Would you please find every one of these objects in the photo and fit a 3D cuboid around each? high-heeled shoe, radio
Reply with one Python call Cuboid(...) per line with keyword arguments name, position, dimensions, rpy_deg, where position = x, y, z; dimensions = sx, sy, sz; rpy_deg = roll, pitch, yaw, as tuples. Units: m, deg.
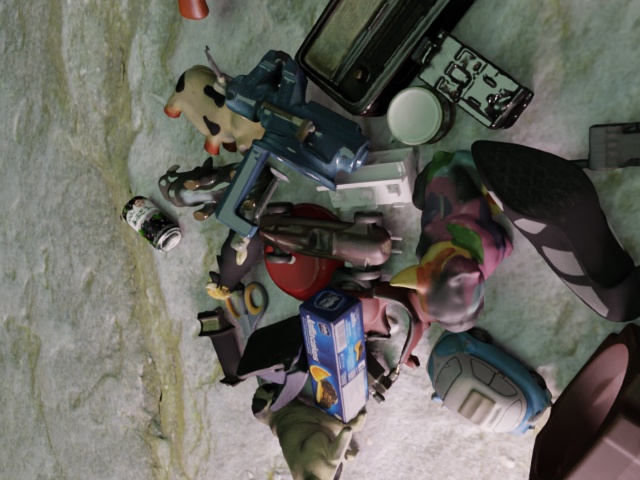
Cuboid(name="high-heeled shoe", position=(0.266, -0.011, 0.610), dimensions=(0.086, 0.145, 0.249), rpy_deg=(-40, 67, -3))
Cuboid(name="radio", position=(0.083, -0.272, 0.670), dimensions=(0.131, 0.073, 0.229), rpy_deg=(48, 121, 14))

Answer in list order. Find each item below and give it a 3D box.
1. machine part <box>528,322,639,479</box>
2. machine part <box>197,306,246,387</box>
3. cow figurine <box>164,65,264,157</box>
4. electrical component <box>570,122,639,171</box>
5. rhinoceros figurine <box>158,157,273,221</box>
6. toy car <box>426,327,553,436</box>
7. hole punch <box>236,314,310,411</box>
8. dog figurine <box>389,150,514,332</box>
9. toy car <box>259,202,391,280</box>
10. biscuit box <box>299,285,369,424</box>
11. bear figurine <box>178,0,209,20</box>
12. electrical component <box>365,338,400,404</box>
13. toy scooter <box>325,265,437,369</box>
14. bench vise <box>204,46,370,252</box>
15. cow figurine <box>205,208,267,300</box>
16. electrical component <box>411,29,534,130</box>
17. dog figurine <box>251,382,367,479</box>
Cuboid(name="machine part", position=(0.312, 0.204, 0.568), dimensions=(0.087, 0.201, 0.200), rpy_deg=(33, 115, 17))
Cuboid(name="machine part", position=(-0.170, 0.186, 0.937), dimensions=(0.084, 0.039, 0.138), rpy_deg=(-21, 91, 39))
Cuboid(name="cow figurine", position=(-0.138, -0.194, 0.815), dimensions=(0.195, 0.085, 0.127), rpy_deg=(42, 124, 17))
Cuboid(name="electrical component", position=(0.309, -0.101, 0.579), dimensions=(0.119, 0.075, 0.047), rpy_deg=(3, 103, 33))
Cuboid(name="rhinoceros figurine", position=(-0.169, -0.090, 0.841), dimensions=(0.190, 0.112, 0.073), rpy_deg=(-7, 126, 19))
Cuboid(name="toy car", position=(0.205, 0.192, 0.688), dimensions=(0.162, 0.103, 0.109), rpy_deg=(35, 117, 21))
Cuboid(name="hole punch", position=(-0.049, 0.185, 0.823), dimensions=(0.116, 0.142, 0.092), rpy_deg=(-25, 110, 23))
Cuboid(name="dog figurine", position=(0.147, -0.005, 0.610), dimensions=(0.109, 0.219, 0.191), rpy_deg=(-10, 97, 28))
Cuboid(name="toy car", position=(-0.002, -0.002, 0.732), dimensions=(0.202, 0.053, 0.089), rpy_deg=(9, 105, 25))
Cuboid(name="biscuit box", position=(0.022, 0.160, 0.742), dimensions=(0.063, 0.059, 0.202), rpy_deg=(22, 133, 37))
Cuboid(name="bear figurine", position=(-0.102, -0.386, 0.747), dimensions=(0.196, 0.131, 0.120), rpy_deg=(4, 67, 0))
Cuboid(name="electrical component", position=(0.073, 0.187, 0.800), dimensions=(0.102, 0.045, 0.078), rpy_deg=(44, 147, 18))
Cuboid(name="toy scooter", position=(0.094, 0.109, 0.750), dimensions=(0.184, 0.075, 0.135), rpy_deg=(7, 106, 21))
Cuboid(name="bench vise", position=(-0.067, -0.104, 0.673), dimensions=(0.224, 0.129, 0.240), rpy_deg=(29, 93, -1))
Cuboid(name="cow figurine", position=(-0.133, 0.037, 0.841), dimensions=(0.068, 0.098, 0.167), rpy_deg=(17, 112, -16))
Cuboid(name="electrical component", position=(0.172, -0.184, 0.615), dimensions=(0.134, 0.115, 0.058), rpy_deg=(42, 114, 16))
Cuboid(name="dog figurine", position=(-0.044, 0.301, 0.822), dimensions=(0.191, 0.172, 0.121), rpy_deg=(15, 98, 19))
